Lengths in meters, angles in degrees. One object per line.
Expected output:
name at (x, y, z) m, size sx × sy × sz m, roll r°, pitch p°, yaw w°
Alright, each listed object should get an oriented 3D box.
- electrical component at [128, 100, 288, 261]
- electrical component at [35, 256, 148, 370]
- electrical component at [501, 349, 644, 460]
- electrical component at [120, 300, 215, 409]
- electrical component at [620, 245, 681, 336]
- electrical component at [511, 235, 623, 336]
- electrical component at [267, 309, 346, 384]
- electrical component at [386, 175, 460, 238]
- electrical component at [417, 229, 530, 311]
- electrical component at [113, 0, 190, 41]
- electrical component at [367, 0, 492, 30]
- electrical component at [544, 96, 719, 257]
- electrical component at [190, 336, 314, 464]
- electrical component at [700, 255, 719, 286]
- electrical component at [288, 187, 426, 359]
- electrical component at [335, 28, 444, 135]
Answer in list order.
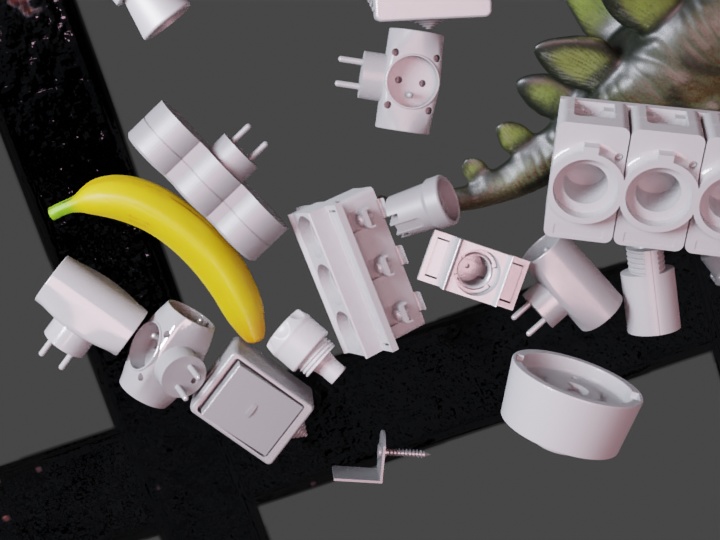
electrical component at (-0.105, -0.080, 0.834) m, size 0.074 × 0.052 × 0.138 m, roll -44°, pitch 100°, yaw 3°
electrical component at (-0.223, 0.042, 0.851) m, size 0.077 × 0.043 × 0.079 m, roll 36°, pitch 96°, yaw -10°
electrical component at (0.166, 0.113, 0.865) m, size 0.108 × 0.108 × 0.060 m, roll 14°, pitch 105°, yaw -7°
electrical component at (-0.146, 0.074, 0.847) m, size 0.044 × 0.079 × 0.077 m, roll 27°, pitch 98°, yaw -38°
electrical component at (0.237, 0.009, 0.882) m, size 0.043 × 0.043 × 0.081 m, roll -10°, pitch 101°, yaw -3°
electrical component at (0.160, 0.020, 0.878) m, size 0.079 × 0.043 × 0.077 m, roll -43°, pitch 101°, yaw 3°
electrical component at (-0.040, 0.065, 0.866) m, size 0.062 × 0.043 × 0.043 m, roll 41°, pitch 95°, yaw 3°
electrical component at (0.048, -0.048, 0.828) m, size 0.046 × 0.040 × 0.040 m, roll -18°, pitch 102°, yaw 27°
electrical component at (0.088, -0.001, 0.858) m, size 0.081 × 0.064 × 0.042 m, roll 19°, pitch 95°, yaw -8°
electrical component at (-0.162, -0.208, 0.811) m, size 0.045 × 0.045 × 0.055 m, roll -38°, pitch 100°, yaw 3°
electrical component at (0.052, -0.235, 0.821) m, size 0.100 × 0.048 × 0.099 m, roll -4°, pitch 100°, yaw -4°
electrical component at (0.212, -0.065, 0.768) m, size 0.150 × 0.061 × 0.089 m, roll 7°, pitch 121°, yaw 8°
electrical component at (-0.081, 0.109, 0.865) m, size 0.096 × 0.061 × 0.061 m, roll 37°, pitch 95°, yaw -10°
electrical component at (0.298, -0.021, 0.882) m, size 0.048 × 0.048 × 0.062 m, roll -38°, pitch 94°, yaw 3°
electrical component at (0.000, 0.000, 0.850) m, size 0.063 × 0.079 × 0.121 m, roll -26°, pitch 102°, yaw -22°
electrical component at (0.021, -0.149, 0.836) m, size 0.079 × 0.044 × 0.077 m, roll 8°, pitch 99°, yaw -5°
